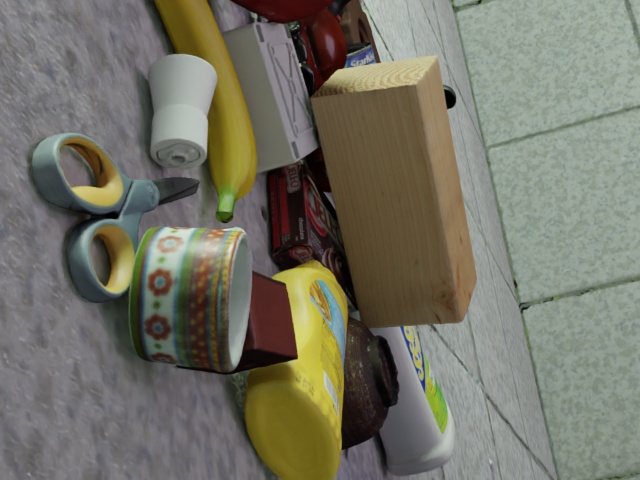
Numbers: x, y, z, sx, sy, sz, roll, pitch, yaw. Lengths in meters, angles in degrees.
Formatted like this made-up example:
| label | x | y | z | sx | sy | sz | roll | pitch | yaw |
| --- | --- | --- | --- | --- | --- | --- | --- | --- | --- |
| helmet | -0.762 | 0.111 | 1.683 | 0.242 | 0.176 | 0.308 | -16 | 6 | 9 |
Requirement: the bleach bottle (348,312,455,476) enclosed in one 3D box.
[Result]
| label | x | y | z | sx | sy | sz | roll | pitch | yaw |
| --- | --- | --- | --- | --- | --- | --- | --- | --- | --- |
| bleach bottle | 0.059 | 0.093 | 1.018 | 0.102 | 0.068 | 0.251 | -65 | 136 | -68 |

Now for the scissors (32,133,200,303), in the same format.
| label | x | y | z | sx | sy | sz | roll | pitch | yaw |
| --- | --- | --- | --- | --- | --- | --- | --- | --- | --- |
| scissors | -0.100 | -0.007 | 0.598 | 0.201 | 0.016 | 0.096 | 26 | 52 | -71 |

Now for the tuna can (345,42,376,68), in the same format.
| label | x | y | z | sx | sy | sz | roll | pitch | yaw |
| --- | --- | --- | --- | --- | --- | --- | --- | --- | --- |
| tuna can | 0.014 | -0.168 | 1.056 | 0.086 | 0.086 | 0.034 | -65 | 140 | -68 |

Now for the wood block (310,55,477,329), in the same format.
| label | x | y | z | sx | sy | sz | roll | pitch | yaw |
| --- | --- | --- | --- | --- | --- | --- | --- | --- | --- |
| wood block | 0.067 | -0.039 | 0.895 | 0.090 | 0.091 | 0.206 | -55 | 135 | -60 |

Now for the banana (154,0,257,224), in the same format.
| label | x | y | z | sx | sy | sz | roll | pitch | yaw |
| --- | --- | --- | --- | --- | --- | --- | --- | --- | --- |
| banana | -0.078 | -0.112 | 0.737 | 0.069 | 0.037 | 0.198 | -57 | 130 | -83 |

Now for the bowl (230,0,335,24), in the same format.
| label | x | y | z | sx | sy | sz | roll | pitch | yaw |
| --- | --- | --- | --- | --- | --- | --- | --- | --- | --- |
| bowl | -0.053 | -0.210 | 0.808 | 0.162 | 0.055 | 0.162 | 29 | 15 | -9 |

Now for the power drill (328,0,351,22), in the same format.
| label | x | y | z | sx | sy | sz | roll | pitch | yaw |
| --- | --- | --- | --- | --- | --- | --- | --- | --- | --- |
| power drill | 0.038 | -0.278 | 1.075 | 0.057 | 0.188 | 0.184 | 37 | 29 | -16 |

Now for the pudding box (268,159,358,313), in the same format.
| label | x | y | z | sx | sy | sz | roll | pitch | yaw |
| --- | --- | --- | --- | --- | --- | --- | --- | --- | --- |
| pudding box | -0.006 | 0.001 | 0.903 | 0.113 | 0.039 | 0.090 | 58 | 22 | -50 |

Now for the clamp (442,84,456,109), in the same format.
| label | x | y | z | sx | sy | sz | roll | pitch | yaw |
| --- | --- | --- | --- | --- | --- | --- | --- | --- | --- |
| clamp | 0.054 | -0.138 | 1.076 | 0.172 | 0.120 | 0.039 | 43 | -26 | 50 |

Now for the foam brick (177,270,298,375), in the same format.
| label | x | y | z | sx | sy | sz | roll | pitch | yaw |
| --- | --- | --- | --- | --- | --- | --- | --- | --- | --- |
| foam brick | -0.053 | 0.051 | 0.649 | 0.078 | 0.053 | 0.051 | 28 | 48 | -69 |

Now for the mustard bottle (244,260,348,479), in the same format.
| label | x | y | z | sx | sy | sz | roll | pitch | yaw |
| --- | --- | --- | --- | --- | --- | --- | --- | --- | --- |
| mustard bottle | -0.012 | 0.076 | 0.767 | 0.191 | 0.058 | 0.096 | -83 | 154 | -55 |
